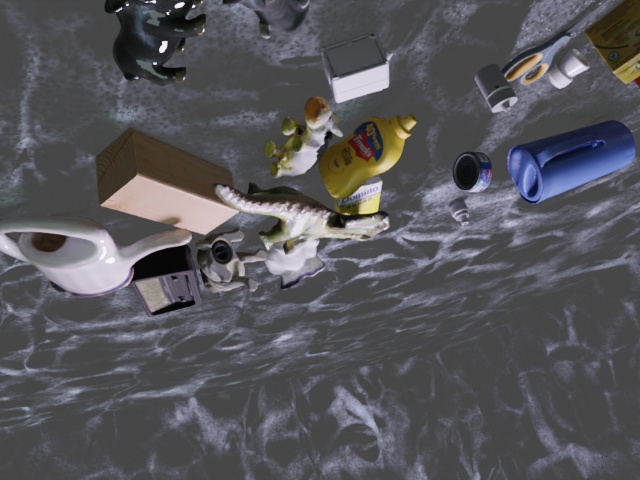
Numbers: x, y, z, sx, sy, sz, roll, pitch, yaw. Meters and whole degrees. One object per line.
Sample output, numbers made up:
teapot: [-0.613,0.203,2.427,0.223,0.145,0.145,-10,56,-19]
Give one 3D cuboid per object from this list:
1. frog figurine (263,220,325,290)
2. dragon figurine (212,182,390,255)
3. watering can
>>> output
frog figurine: [-0.072,0.013,1.176,0.137,0.125,0.156,-16,120,16]
dragon figurine: [0.003,-0.046,0.923,0.242,0.123,0.408,-3,172,16]
watering can: [-0.387,0.026,0.905,0.348,0.106,0.220,4,153,-1]
